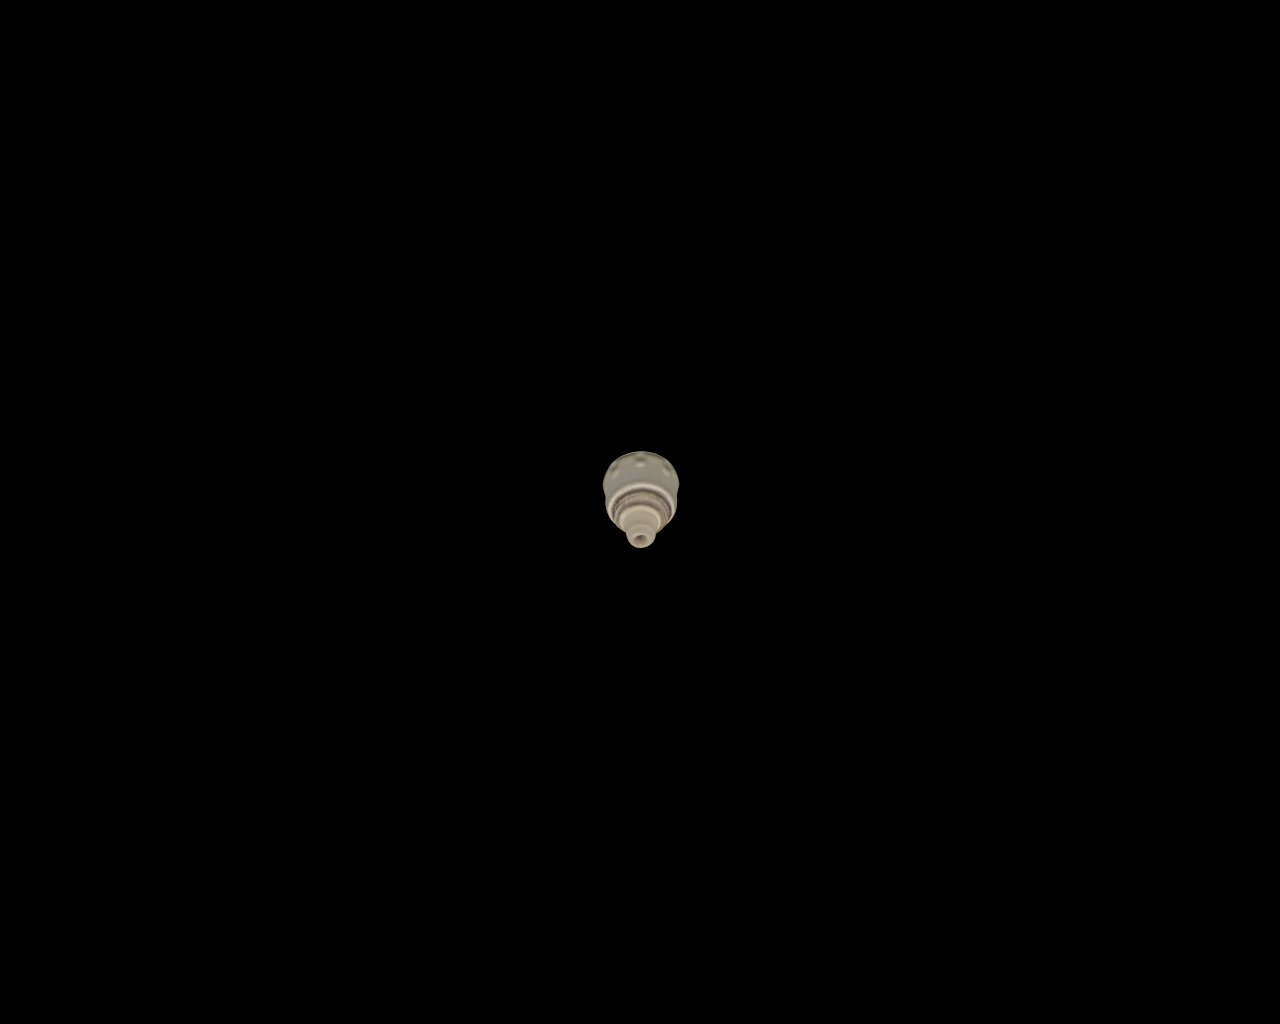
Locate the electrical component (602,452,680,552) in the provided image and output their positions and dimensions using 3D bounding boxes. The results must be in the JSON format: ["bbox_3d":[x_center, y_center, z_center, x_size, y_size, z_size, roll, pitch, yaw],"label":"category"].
[{"bbox_3d":[0.001,-0.003,0.650,0.048,0.048,0.062,0,40,0],"label":"electrical component"}]
